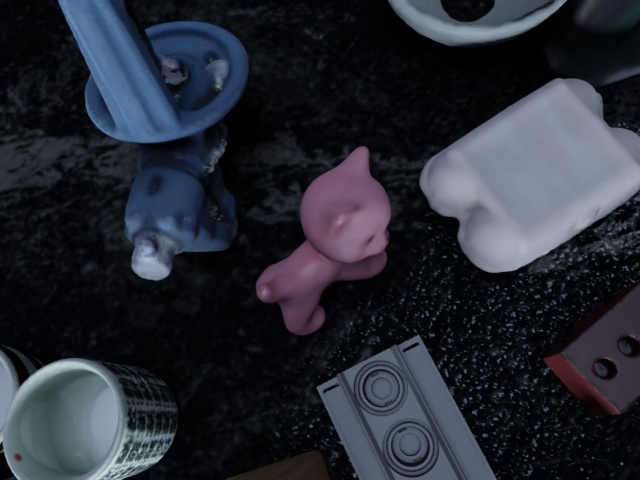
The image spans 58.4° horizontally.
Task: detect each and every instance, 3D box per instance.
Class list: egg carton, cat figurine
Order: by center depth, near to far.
[{"bbox_3d":[0.004,0.001,0.404,0.128,0.118,0.067,-44,74,-5],"label":"cat figurine"},{"bbox_3d":[0.157,-0.047,0.422,0.150,0.069,0.107,-34,73,-2],"label":"egg carton"}]

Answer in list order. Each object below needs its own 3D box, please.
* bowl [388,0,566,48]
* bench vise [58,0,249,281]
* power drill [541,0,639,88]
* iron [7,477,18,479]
[{"bbox_3d":[0.127,-0.222,0.470,0.167,0.075,0.167,-2,75,7],"label":"bowl"},{"bbox_3d":[-0.103,-0.088,0.389,0.121,0.220,0.207,-18,73,3],"label":"bench vise"},{"bbox_3d":[0.235,-0.195,0.378,0.229,0.208,0.075,-18,73,3],"label":"power drill"},{"bbox_3d":[-0.283,0.247,0.364,0.118,0.141,0.258,42,84,16],"label":"iron"}]
